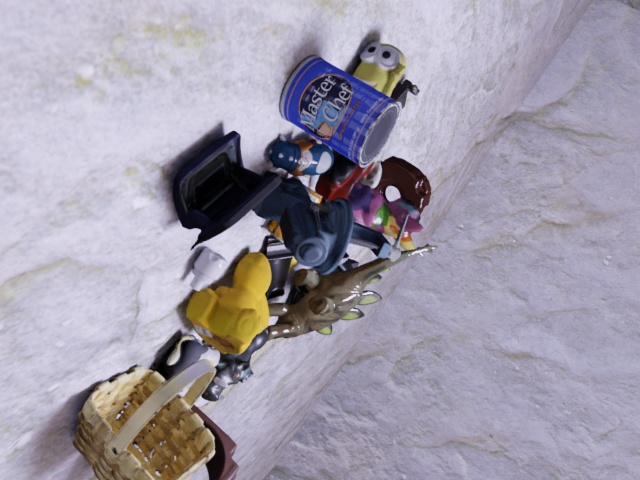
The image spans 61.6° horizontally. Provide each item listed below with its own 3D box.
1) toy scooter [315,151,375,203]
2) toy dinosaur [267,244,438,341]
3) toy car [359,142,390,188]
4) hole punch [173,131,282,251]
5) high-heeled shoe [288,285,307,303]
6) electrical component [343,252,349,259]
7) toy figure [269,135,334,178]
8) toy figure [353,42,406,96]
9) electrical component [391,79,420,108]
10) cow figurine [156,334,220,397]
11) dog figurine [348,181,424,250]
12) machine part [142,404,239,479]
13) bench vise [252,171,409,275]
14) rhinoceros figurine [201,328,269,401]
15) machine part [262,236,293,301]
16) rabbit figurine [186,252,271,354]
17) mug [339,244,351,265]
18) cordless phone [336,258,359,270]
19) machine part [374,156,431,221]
[{"bbox_3d":[0.044,-0.122,1.011,0.135,0.075,0.184,-61,175,37],"label":"toy scooter"},{"bbox_3d":[0.024,0.119,1.133,0.471,0.105,0.198,-32,154,30],"label":"toy dinosaur"},{"bbox_3d":[0.105,-0.166,1.150,0.073,0.056,0.201,-46,161,-29],"label":"toy car"},{"bbox_3d":[-0.128,-0.064,0.682,0.142,0.092,0.116,-50,-168,-29],"label":"hole punch"},{"bbox_3d":[-0.058,0.166,1.289,0.145,0.086,0.248,-49,164,-9],"label":"high-heeled shoe"},{"bbox_3d":[-0.002,-0.003,1.026,0.075,0.119,0.048,-31,-166,0],"label":"electrical component"},{"bbox_3d":[-0.027,-0.132,0.855,0.154,0.058,0.064,-15,98,-63],"label":"toy figure"},{"bbox_3d":[0.077,-0.241,0.891,0.089,0.082,0.180,-90,-154,-85],"label":"toy figure"},{"bbox_3d":[0.161,-0.281,1.105,0.102,0.045,0.078,-48,160,-24],"label":"electrical component"},{"bbox_3d":[-0.252,0.239,0.911,0.167,0.068,0.098,-55,158,-13],"label":"cow figurine"},{"bbox_3d":[0.098,-0.039,1.094,0.191,0.219,0.108,-45,157,-35],"label":"dog figurine"},{"bbox_3d":[-0.263,0.393,0.940,0.201,0.201,0.087,-27,150,-59],"label":"machine part"},{"bbox_3d":[0.015,-0.020,0.849,0.128,0.240,0.224,-67,-157,14],"label":"bench vise"},{"bbox_3d":[-0.172,0.229,1.042,0.190,0.112,0.073,-50,167,-46],"label":"rhinoceros figurine"},{"bbox_3d":[-0.080,0.051,1.032,0.084,0.039,0.138,-10,125,-38],"label":"machine part"},{"bbox_3d":[-0.130,0.107,0.929,0.162,0.122,0.173,77,30,-59],"label":"rabbit figurine"},{"bbox_3d":[0.032,-0.009,1.212,0.109,0.081,0.107,-47,152,-16],"label":"mug"},{"bbox_3d":[0.031,0.133,1.357,0.184,0.089,0.146,-72,-179,-50],"label":"cordless phone"},{"bbox_3d":[0.168,-0.104,1.251,0.056,0.179,0.179,-27,147,-54],"label":"machine part"}]
